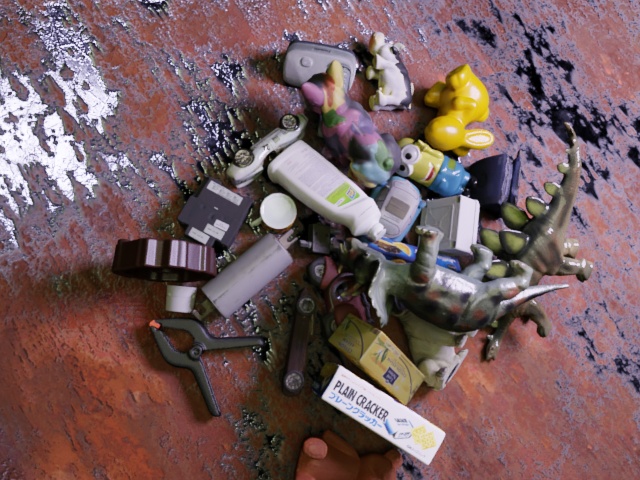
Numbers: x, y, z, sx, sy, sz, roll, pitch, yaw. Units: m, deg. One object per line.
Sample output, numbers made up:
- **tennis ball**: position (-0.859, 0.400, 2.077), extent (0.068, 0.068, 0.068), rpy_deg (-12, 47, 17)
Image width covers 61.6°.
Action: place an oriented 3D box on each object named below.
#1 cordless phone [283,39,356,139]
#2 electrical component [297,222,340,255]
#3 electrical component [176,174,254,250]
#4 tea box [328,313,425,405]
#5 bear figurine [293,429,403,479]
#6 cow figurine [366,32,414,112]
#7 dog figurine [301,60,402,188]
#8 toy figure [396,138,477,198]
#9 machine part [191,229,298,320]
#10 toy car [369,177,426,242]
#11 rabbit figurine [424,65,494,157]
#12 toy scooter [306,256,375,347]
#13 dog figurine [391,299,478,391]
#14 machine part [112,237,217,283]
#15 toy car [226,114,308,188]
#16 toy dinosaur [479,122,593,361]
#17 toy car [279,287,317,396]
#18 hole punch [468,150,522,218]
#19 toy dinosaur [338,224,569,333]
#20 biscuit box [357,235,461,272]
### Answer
- **cordless phone**: position (-0.009, -0.304, 1.102), extent (0.147, 0.089, 0.184), rpy_deg (8, 99, -6)
- **electrical component**: position (-0.002, -0.003, 1.058), extent (0.094, 0.021, 0.063), rpy_deg (7, 78, -31)
- **electrical component**: position (-0.207, -0.043, 1.036), extent (0.115, 0.058, 0.134), rpy_deg (30, 79, 1)
- **tea box**: position (0.105, 0.216, 0.974), extent (0.068, 0.098, 0.169), rpy_deg (-52, 124, -12)
- **bear figurine**: position (0.053, 0.419, 0.959), extent (0.196, 0.132, 0.120), rpy_deg (16, 83, 2)
- **cow figurine**: position (0.150, -0.354, 1.128), extent (0.098, 0.068, 0.167), rpy_deg (-2, 84, -14)
- **dog figurine**: position (0.052, -0.222, 1.012), extent (0.108, 0.219, 0.192), rpy_deg (-38, 44, -3)
- **toy figure**: position (0.227, -0.142, 1.095), extent (0.180, 0.089, 0.082), rpy_deg (23, 96, -5)
- **machine part**: position (-0.137, 0.067, 1.017), extent (0.243, 0.079, 0.079), rpy_deg (-41, 88, -12)
- **toy car**: position (0.141, -0.059, 1.061), extent (0.109, 0.103, 0.161), rpy_deg (30, 76, 0)
- **rabbit figurine**: position (0.272, -0.241, 1.101), extent (0.162, 0.122, 0.173), rpy_deg (48, 56, -20)
- **toy scooter**: position (0.057, 0.113, 1.037), extent (0.135, 0.075, 0.184), rpy_deg (-12, 78, -11)
- **dog figurine**: position (0.187, 0.182, 1.044), extent (0.191, 0.121, 0.172), rpy_deg (29, 103, 27)
- **machine part**: position (-0.273, 0.037, 0.956), extent (0.179, 0.179, 0.056), rpy_deg (3, 76, -7)
- **toy car**: position (-0.101, -0.179, 1.064), extent (0.202, 0.073, 0.056), rpy_deg (-39, 84, -11)
- **toy dinosaur**: position (0.405, 0.023, 1.018), extent (0.198, 0.105, 0.470), rpy_deg (19, 105, -11)
- **toy car**: position (-0.037, 0.189, 1.004), extent (0.053, 0.089, 0.202), rpy_deg (12, 78, -5)
- **hole punch**: position (0.352, -0.111, 1.093), extent (0.092, 0.115, 0.142), rpy_deg (13, 79, 3)
- **toy dinosaur**: position (0.226, 0.090, 0.930), extent (0.405, 0.131, 0.192), rpy_deg (22, 101, -4)
- **biscuit box**: position (0.164, 0.046, 1.027), extent (0.203, 0.059, 0.062), rpy_deg (15, 121, -3)
